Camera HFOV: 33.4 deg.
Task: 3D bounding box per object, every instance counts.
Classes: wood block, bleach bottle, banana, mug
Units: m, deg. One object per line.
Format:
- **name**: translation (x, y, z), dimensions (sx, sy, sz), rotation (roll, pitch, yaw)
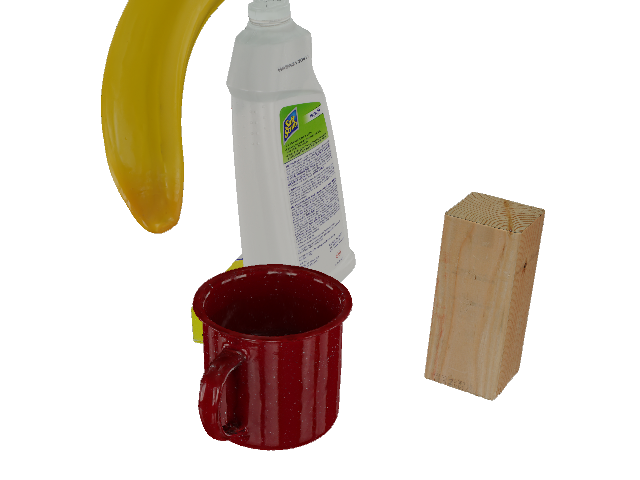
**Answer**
- **wood block**: translation (0.186, 0.062, 1.212), dimensions (0.090, 0.206, 0.090), rotation (16, 26, 25)
- **bleach bottle**: translation (-0.025, -0.073, 0.837), dimensions (0.068, 0.251, 0.102), rotation (15, 35, 30)
- **banana**: translation (-0.064, -0.094, 0.506), dimensions (0.070, 0.197, 0.037), rotation (17, -30, 10)
- **mug**: translation (-0.034, 0.075, 0.628), dimensions (0.093, 0.081, 0.117), rotation (13, 28, 23)

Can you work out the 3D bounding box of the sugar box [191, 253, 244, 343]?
- **sugar box**: translation (-0.054, 0.051, 1.086), dimensions (0.093, 0.048, 0.176), rotation (6, 27, 16)
